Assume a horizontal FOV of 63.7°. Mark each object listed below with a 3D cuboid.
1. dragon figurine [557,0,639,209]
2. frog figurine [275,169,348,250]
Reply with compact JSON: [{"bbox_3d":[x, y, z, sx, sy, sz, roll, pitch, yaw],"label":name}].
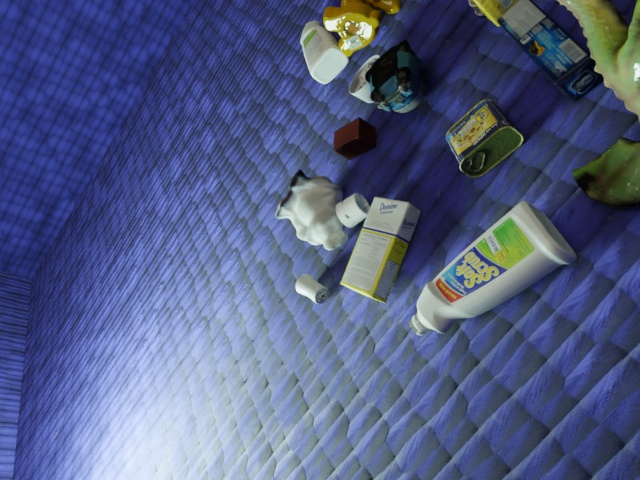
[{"bbox_3d":[0.382,-0.153,0.611,0.418,0.122,0.238,50,127,44],"label":"dragon figurine"},{"bbox_3d":[0.003,-0.054,1.064,0.161,0.122,0.137,37,91,17],"label":"frog figurine"}]
